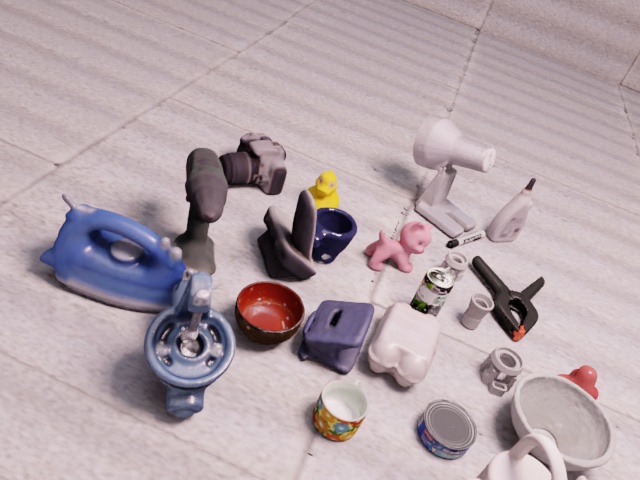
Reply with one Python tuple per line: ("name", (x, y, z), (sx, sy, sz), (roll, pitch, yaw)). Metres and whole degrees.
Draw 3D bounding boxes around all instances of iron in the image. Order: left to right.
("iron", (-0.298, 0.020, 0.904), (0.258, 0.141, 0.118), (19, 38, 0))

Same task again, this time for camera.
("camera", (-0.152, -0.173, 1.230), (0.137, 0.101, 0.143), (-8, 46, -30))

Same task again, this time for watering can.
("watering can", (0.262, 0.323, 0.737), (0.173, 0.194, 0.100), (-6, 44, -28))

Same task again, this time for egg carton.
("egg carton", (0.144, 0.174, 0.966), (0.107, 0.069, 0.150), (25, 39, 7))

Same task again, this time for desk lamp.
("desk lamp", (0.296, -0.152, 1.304), (0.118, 0.213, 0.202), (-24, 55, -41))

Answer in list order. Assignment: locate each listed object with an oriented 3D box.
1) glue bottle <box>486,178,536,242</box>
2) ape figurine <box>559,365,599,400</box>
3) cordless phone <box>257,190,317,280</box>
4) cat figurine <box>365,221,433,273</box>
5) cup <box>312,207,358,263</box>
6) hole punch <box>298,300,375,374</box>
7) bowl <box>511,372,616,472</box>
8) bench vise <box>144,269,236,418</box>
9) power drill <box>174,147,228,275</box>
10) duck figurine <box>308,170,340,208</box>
("glue bottle", (0.446, -0.069, 1.301), (0.078, 0.173, 0.037), (-2, 43, -24))
("ape figurine", (0.444, 0.251, 0.983), (0.077, 0.092, 0.076), (32, 40, 16))
("cordless phone", (-0.045, -0.032, 1.038), (0.094, 0.185, 0.147), (-5, 44, -27))
("cat figurine", (0.167, 0.002, 1.142), (0.128, 0.118, 0.067), (2, 41, -20))
("cup", (0.010, 0.004, 1.092), (0.091, 0.095, 0.118), (32, 40, 16))
("hole punch", (0.027, 0.146, 0.933), (0.101, 0.091, 0.109), (23, 38, 5))
("bowl", (0.371, 0.299, 0.908), (0.167, 0.075, 0.167), (12, 39, -9))
("bench vise", (-0.187, 0.104, 0.788), (0.122, 0.220, 0.207), (-8, 46, -30))
("power drill", (-0.199, -0.043, 0.967), (0.076, 0.208, 0.229), (4, 41, -18))
("duck figurine", (0.012, -0.112, 1.238), (0.077, 0.086, 0.104), (22, 38, 3))
